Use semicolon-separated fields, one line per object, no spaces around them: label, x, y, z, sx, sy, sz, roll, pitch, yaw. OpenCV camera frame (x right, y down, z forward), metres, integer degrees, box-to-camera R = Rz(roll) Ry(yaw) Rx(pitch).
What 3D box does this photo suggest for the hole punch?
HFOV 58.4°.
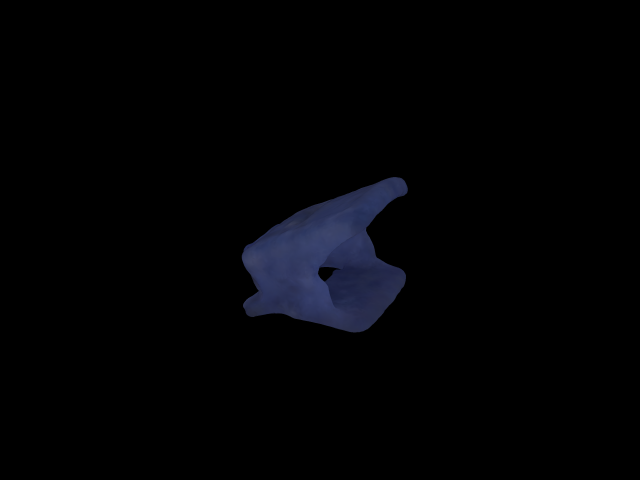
hole punch;0.004;0.001;0.400;0.100;0.091;0.109;9;24;23
